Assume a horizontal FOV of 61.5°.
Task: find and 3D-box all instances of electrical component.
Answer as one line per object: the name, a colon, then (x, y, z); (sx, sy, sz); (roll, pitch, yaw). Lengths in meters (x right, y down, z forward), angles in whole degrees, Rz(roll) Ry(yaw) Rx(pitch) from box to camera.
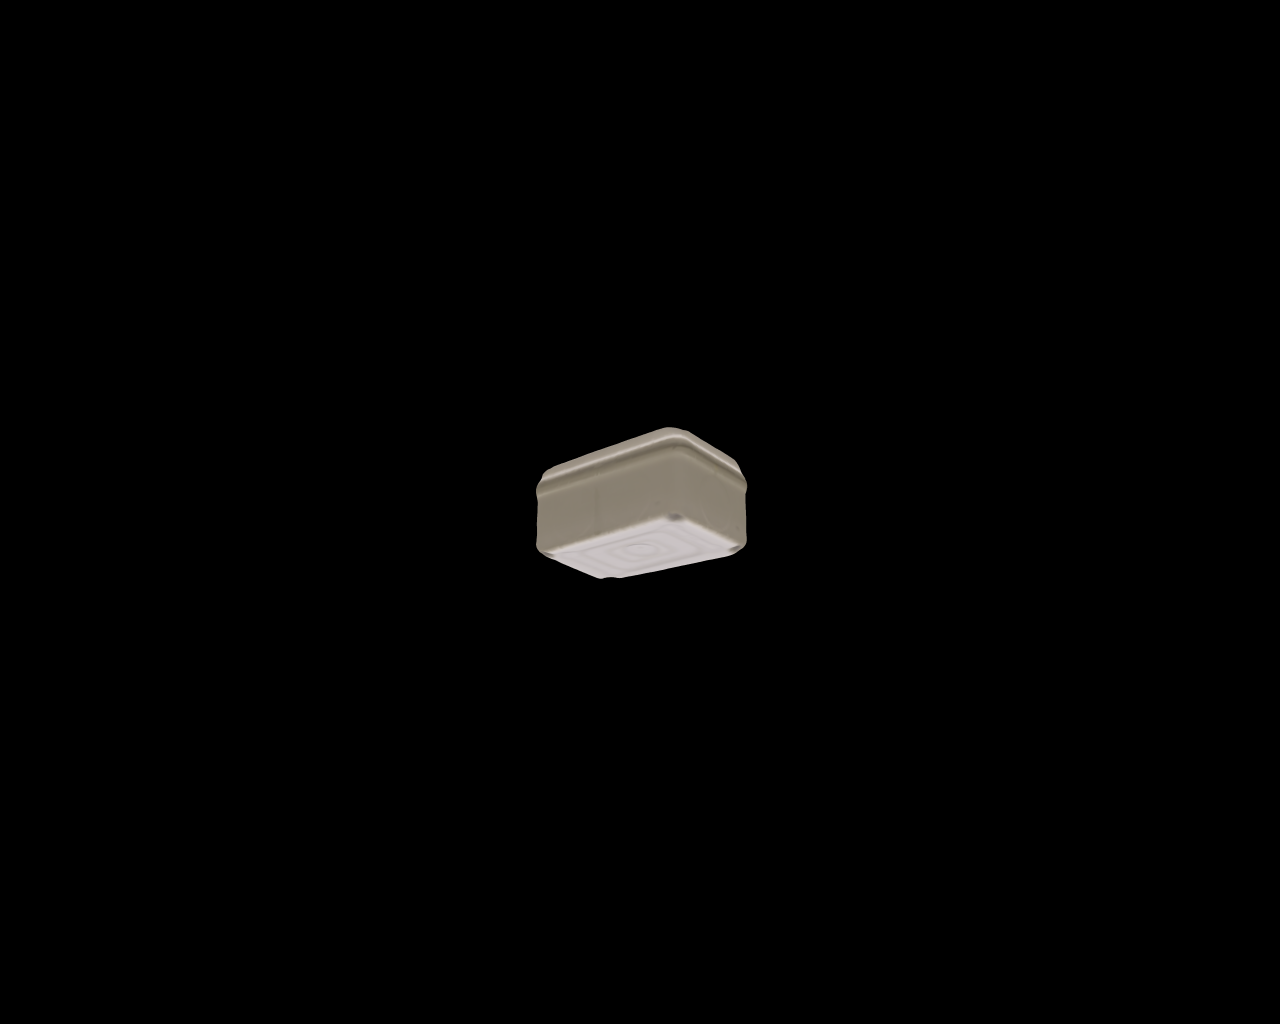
electrical component: (0.001, -0.003, 0.650); (0.113, 0.057, 0.078); (-16, -27, 34)
